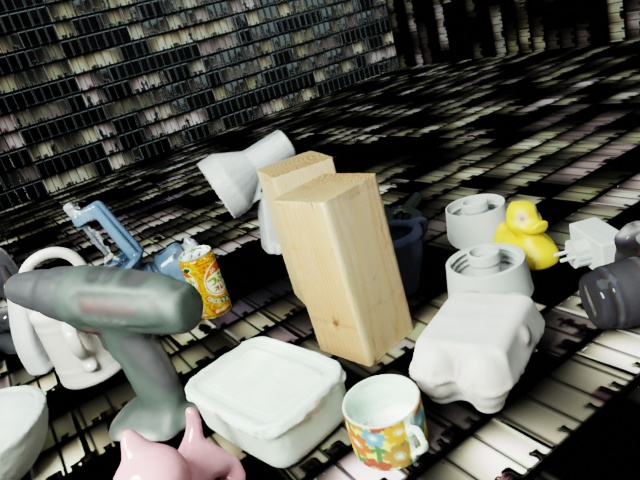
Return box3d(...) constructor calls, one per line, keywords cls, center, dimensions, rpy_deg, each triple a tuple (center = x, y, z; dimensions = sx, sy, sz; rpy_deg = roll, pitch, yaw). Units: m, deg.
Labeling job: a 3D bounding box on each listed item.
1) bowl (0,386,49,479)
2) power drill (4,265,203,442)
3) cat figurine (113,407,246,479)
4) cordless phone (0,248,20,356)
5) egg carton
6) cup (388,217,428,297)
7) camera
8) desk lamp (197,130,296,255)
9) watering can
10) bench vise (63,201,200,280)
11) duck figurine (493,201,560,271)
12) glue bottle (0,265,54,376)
box3d(cls="bowl", center=(-0.373, 0.240, 0.632), dimensions=(0.167, 0.075, 0.167), rpy_deg=(-14, 21, 6))
box3d(cls="power drill", center=(-0.224, 0.120, 0.639), dimensions=(0.229, 0.209, 0.076), rpy_deg=(-8, 22, 19))
box3d(cls="cat figurine", center=(-0.128, 0.201, 0.490), dimensions=(0.067, 0.118, 0.128), rpy_deg=(-8, 22, 20))
box3d(cls="cordless phone", center=(-0.543, 0.098, 0.966), dimensions=(0.147, 0.185, 0.094), rpy_deg=(-11, 21, 12))
box3d(cls="egg carton", center=(0.163, 0.108, 0.585), dimensions=(0.107, 0.069, 0.151), rpy_deg=(0, 26, 36))
box3d(cls="cup", center=(0.113, 0.026, 0.797), dimensions=(0.118, 0.095, 0.091), rpy_deg=(-29, 24, -31))
box3d(cls="camera", center=(0.342, 0.033, 0.601), dimensions=(0.136, 0.101, 0.143), rpy_deg=(-15, 21, 3))
box3d(cls="desk lamp", center=(-0.102, -0.084, 1.070), dimensions=(0.203, 0.214, 0.117), rpy_deg=(-21, 21, -13))
box3d(cls="watering can", center=(-0.354, 0.100, 0.807), dimensions=(0.172, 0.194, 0.101), rpy_deg=(6, 30, 45))
box3d(cls="bench vise", center=(-0.313, 0.021, 0.946), dimensions=(0.208, 0.220, 0.121), rpy_deg=(-26, 23, -25))
box3d(cls="duck figurine", center=(0.279, -0.014, 0.790), dimensions=(0.077, 0.086, 0.104), rpy_deg=(-21, 21, -13))
box3d(cls="glue bottle", center=(-0.440, 0.114, 0.864), dimensions=(0.037, 0.173, 0.078), rpy_deg=(-10, 21, 15))
